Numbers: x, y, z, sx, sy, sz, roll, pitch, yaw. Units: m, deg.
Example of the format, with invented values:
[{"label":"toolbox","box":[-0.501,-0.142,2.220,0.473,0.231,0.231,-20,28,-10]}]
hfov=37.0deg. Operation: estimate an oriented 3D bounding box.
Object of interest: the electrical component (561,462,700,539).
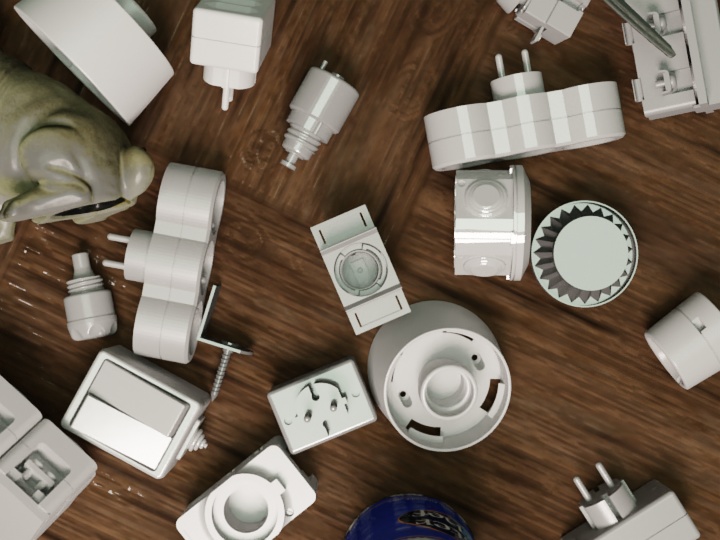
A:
[{"label":"electrical component","box":[0.180,0.173,0.762,0.083,0.047,0.075,-32,90,0]}]

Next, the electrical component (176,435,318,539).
[{"label":"electrical component","box":[-0.078,0.165,0.757,0.089,0.056,0.050,-39,90,0]}]

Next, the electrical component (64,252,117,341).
[{"label":"electrical component","box":[-0.195,0.018,0.768,0.035,0.035,0.061,-11,87,0]}]

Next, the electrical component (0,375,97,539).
[{"label":"electrical component","box":[-0.260,0.114,0.736,0.150,0.089,0.061,42,49,0]}]

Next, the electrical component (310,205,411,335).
[{"label":"electrical component","box":[0.000,0.000,0.754,0.042,0.064,0.081,-23,90,-2]}]

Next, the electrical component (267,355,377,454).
[{"label":"electrical component","box":[-0.026,0.095,0.747,0.066,0.076,0.047,-22,90,0]}]

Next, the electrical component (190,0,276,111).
[{"label":"electrical component","box":[-0.091,-0.152,0.758,0.047,0.065,0.076,9,118,0]}]

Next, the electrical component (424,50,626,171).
[{"label":"electrical component","box":[0.113,-0.118,0.761,0.138,0.052,0.073,-10,90,0]}]

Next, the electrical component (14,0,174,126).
[{"label":"electrical component","box":[-0.175,-0.159,0.736,0.108,0.108,0.060,45,84,0]}]

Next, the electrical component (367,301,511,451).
[{"label":"electrical component","box":[0.057,0.077,0.766,0.099,0.064,0.099,-1,102,-6]}]

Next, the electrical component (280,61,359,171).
[{"label":"electrical component","box":[-0.033,-0.108,0.766,0.040,0.040,0.078,29,89,0]}]

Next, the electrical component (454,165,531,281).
[{"label":"electrical component","box":[0.091,-0.033,0.748,0.051,0.080,0.080,1,90,5]}]

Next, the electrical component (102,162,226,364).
[{"label":"electrical component","box":[-0.144,-0.008,0.759,0.074,0.052,0.138,11,90,0]}]

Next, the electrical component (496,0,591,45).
[{"label":"electrical component","box":[0.131,-0.196,0.766,0.055,0.048,0.066,29,90,-8]}]

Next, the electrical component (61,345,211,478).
[{"label":"electrical component","box":[-0.151,0.102,0.755,0.096,0.061,0.061,29,89,0]}]

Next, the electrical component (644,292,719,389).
[{"label":"electrical component","box":[0.235,0.051,0.760,0.047,0.055,0.055,-35,90,3]}]

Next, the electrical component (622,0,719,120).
[{"label":"electrical component","box":[0.220,-0.170,0.755,0.063,0.079,0.121,-10,90,22]}]
